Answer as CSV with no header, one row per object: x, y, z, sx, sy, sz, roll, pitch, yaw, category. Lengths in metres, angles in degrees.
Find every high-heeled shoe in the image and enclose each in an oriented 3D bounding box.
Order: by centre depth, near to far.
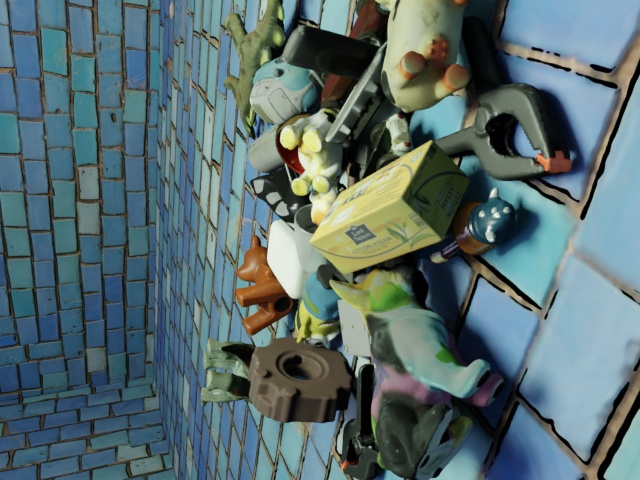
-0.067,-0.067,1.047,0.145,0.086,0.249,71,163,-2,high-heeled shoe

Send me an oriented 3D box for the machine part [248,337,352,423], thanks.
-0.032,0.223,0.879,0.180,0.179,0.056,45,130,55,machine part

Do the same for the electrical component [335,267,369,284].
0.048,0.026,0.800,0.102,0.045,0.078,43,152,40,electrical component

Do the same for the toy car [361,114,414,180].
0.080,-0.076,0.721,0.201,0.056,0.073,111,160,-48,toy car

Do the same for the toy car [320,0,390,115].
0.047,-0.257,0.786,0.202,0.053,0.089,124,150,-55,toy car

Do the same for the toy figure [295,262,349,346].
0.007,0.104,0.890,0.089,0.082,0.180,-92,10,-45,toy figure

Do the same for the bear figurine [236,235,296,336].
-0.134,0.085,1.134,0.196,0.132,0.120,47,152,45,bear figurine

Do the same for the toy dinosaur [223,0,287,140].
-0.112,-0.357,1.065,0.199,0.105,0.470,63,156,28,toy dinosaur

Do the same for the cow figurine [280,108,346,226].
0.006,-0.105,0.806,0.068,0.098,0.167,8,127,31,cow figurine

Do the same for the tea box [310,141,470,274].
0.075,-0.031,0.612,0.170,0.068,0.098,-23,29,54,tea box

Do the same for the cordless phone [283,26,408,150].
0.022,-0.188,0.677,0.146,0.184,0.089,-54,49,37,cordless phone

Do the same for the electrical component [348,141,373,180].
0.063,-0.136,0.803,0.063,0.021,0.093,-142,53,-59,electrical component

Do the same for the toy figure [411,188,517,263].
0.156,-0.012,0.582,0.154,0.058,0.064,-17,83,60,toy figure

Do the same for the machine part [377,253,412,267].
0.105,0.019,0.718,0.084,0.039,0.138,-122,35,-59,machine part

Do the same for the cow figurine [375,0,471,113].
0.109,-0.231,0.579,0.127,0.085,0.195,147,131,-72,cow figurine

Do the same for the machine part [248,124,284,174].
-0.079,-0.180,1.038,0.243,0.079,0.079,168,97,-65,machine part

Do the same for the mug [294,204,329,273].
-0.002,-0.003,0.892,0.109,0.081,0.107,-74,-7,-50,mug

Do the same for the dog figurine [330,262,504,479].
0.084,0.131,0.609,0.219,0.108,0.191,38,94,41,dog figurine

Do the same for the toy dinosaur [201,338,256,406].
-0.131,0.259,1.051,0.405,0.192,0.131,136,134,-67,toy dinosaur

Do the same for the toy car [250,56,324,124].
-0.068,-0.250,0.916,0.162,0.103,0.109,10,145,50,toy car
